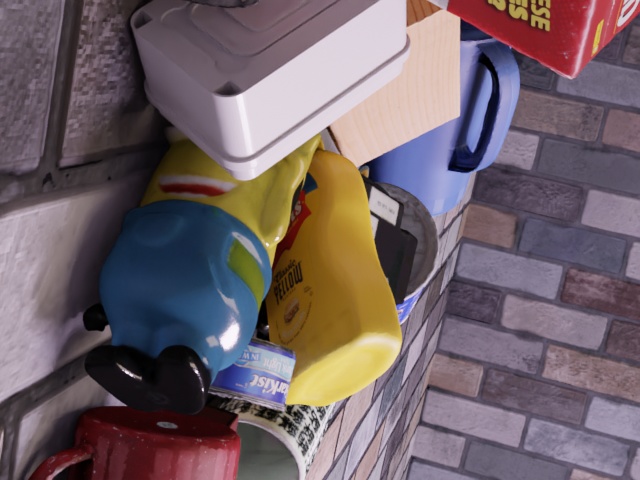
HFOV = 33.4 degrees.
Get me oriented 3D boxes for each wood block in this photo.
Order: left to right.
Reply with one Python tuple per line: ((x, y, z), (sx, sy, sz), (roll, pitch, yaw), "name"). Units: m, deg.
((0.028, -0.124, 0.655), (0.206, 0.091, 0.090), (52, 12, -77), "wood block")

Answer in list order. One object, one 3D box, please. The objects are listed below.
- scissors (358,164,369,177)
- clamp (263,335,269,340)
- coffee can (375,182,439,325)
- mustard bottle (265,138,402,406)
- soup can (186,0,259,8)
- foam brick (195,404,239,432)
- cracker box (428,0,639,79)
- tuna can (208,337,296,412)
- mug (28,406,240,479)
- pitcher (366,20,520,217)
((0.021, -0.060, 0.976), (0.201, 0.016, 0.096), (-33, 138, -75), "scissors")
((-0.025, 0.101, 0.897), (0.120, 0.039, 0.171), (-50, 152, -73), "clamp")
((0.042, 0.021, 0.908), (0.140, 0.103, 0.103), (94, 13, -75), "coffee can")
((-0.005, 0.001, 0.675), (0.096, 0.058, 0.191), (-47, -135, 45), "mustard bottle")
((-0.044, -0.154, 0.429), (0.068, 0.068, 0.102), (38, 66, -77), "soup can")
((-0.084, 0.138, 0.626), (0.053, 0.051, 0.078), (-48, 150, -68), "foam brick")
((0.050, -0.192, 0.458), (0.072, 0.214, 0.164), (-44, 154, -25), "cracker box")
((-0.057, 0.068, 0.585), (0.086, 0.086, 0.034), (54, 49, -75), "tuna can")
((-0.093, 0.127, 0.516), (0.117, 0.093, 0.081), (10, 89, -42), "mug")
((0.114, -0.133, 1.039), (0.243, 0.145, 0.149), (96, 11, -46), "pitcher")
